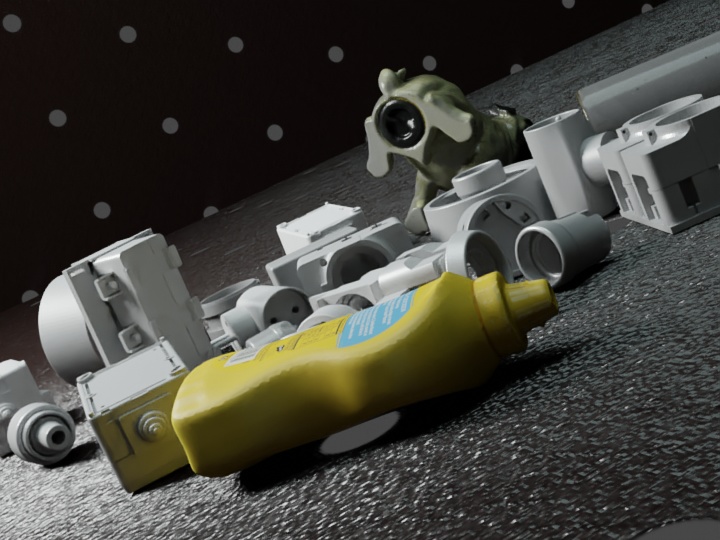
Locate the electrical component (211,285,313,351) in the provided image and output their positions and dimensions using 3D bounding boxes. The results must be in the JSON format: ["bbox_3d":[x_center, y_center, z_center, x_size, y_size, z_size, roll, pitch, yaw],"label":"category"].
[{"bbox_3d":[-0.080,0.042,0.824,0.079,0.043,0.077,-27,10,-19],"label":"electrical component"}]

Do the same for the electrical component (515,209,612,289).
[{"bbox_3d":[0.123,-0.014,0.645,0.046,0.040,0.040,-22,7,-35],"label":"electrical component"}]

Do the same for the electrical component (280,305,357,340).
[{"bbox_3d":[-0.021,0.049,0.632,0.045,0.045,0.055,-19,10,29],"label":"electrical component"}]

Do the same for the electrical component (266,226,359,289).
[{"bbox_3d":[-0.029,0.002,0.907,0.083,0.047,0.076,-25,9,-9],"label":"electrical component"}]

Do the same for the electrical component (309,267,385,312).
[{"bbox_3d":[0.012,0.024,0.703,0.081,0.042,0.064,-16,8,36],"label":"electrical component"}]

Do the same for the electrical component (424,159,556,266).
[{"bbox_3d":[0.102,-0.051,0.839,0.108,0.060,0.108,-23,9,4],"label":"electrical component"}]

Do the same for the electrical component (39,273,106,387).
[{"bbox_3d":[-0.231,0.050,0.976,0.060,0.108,0.108,-13,13,24],"label":"electrical component"}]

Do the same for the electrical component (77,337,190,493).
[{"bbox_3d":[-0.123,0.088,0.634,0.062,0.061,0.096,-26,17,-13],"label":"electrical component"}]

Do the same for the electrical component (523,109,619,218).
[{"bbox_3d":[0.166,-0.077,0.772,0.079,0.077,0.044,-14,13,44],"label":"electrical component"}]

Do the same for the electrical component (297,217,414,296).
[{"bbox_3d":[0.000,0.000,0.838,0.089,0.050,0.055,-24,9,1],"label":"electrical component"}]

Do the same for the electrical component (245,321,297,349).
[{"bbox_3d":[-0.066,0.061,0.710,0.061,0.035,0.035,-29,10,-18],"label":"electrical component"}]

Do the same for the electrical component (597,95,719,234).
[{"bbox_3d":[0.258,-0.094,0.690,0.186,0.060,0.105,-24,9,1],"label":"electrical component"}]

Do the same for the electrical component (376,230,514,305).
[{"bbox_3d":[0.053,0.010,0.628,0.057,0.058,0.078,-21,9,35],"label":"electrical component"}]

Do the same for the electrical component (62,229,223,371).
[{"bbox_3d":[-0.149,0.038,0.771,0.063,0.121,0.079,-11,16,45],"label":"electrical component"}]

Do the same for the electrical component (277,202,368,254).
[{"bbox_3d":[-0.027,-0.022,1.019,0.062,0.061,0.096,-27,18,-20],"label":"electrical component"}]

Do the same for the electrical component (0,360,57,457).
[{"bbox_3d":[-0.292,0.113,0.898,0.061,0.061,0.096,-28,10,-24],"label":"electrical component"}]

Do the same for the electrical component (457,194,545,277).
[{"bbox_3d":[0.094,-0.024,0.728,0.055,0.055,0.047,-25,6,-5],"label":"electrical component"}]

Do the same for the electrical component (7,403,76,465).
[{"bbox_3d":[-0.222,0.116,0.759,0.043,0.043,0.062,-29,12,-30],"label":"electrical component"}]
